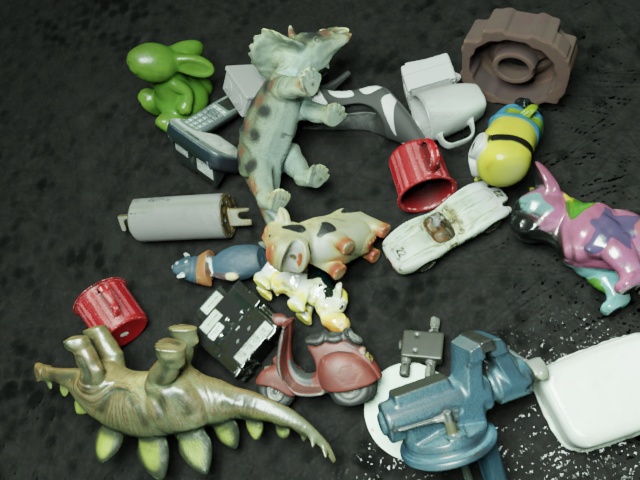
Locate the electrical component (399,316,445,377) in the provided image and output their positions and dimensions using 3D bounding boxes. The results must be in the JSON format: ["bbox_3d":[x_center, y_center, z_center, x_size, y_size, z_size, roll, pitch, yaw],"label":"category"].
[{"bbox_3d":[0.144,0.151,0.763,0.063,0.021,0.094,3,57,20],"label":"electrical component"}]

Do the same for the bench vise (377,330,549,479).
[{"bbox_3d":[0.192,0.241,0.665,0.224,0.129,0.240,-18,93,-19],"label":"bench vise"}]

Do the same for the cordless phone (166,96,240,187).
[{"bbox_3d":[-0.164,-0.195,0.966,0.147,0.088,0.184,35,61,24],"label":"cordless phone"}]

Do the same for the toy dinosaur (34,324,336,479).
[{"bbox_3d":[-0.209,0.222,0.754,0.472,0.105,0.198,2,100,16],"label":"toy dinosaur"}]

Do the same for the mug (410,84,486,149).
[{"bbox_3d":[0.215,-0.203,0.867,0.107,0.080,0.110,-21,61,-4],"label":"mug"}]

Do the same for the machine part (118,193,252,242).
[{"bbox_3d":[-0.232,-0.038,0.910,0.243,0.079,0.079,-1,68,14],"label":"machine part"}]

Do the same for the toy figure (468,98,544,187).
[{"bbox_3d":[0.285,-0.148,0.796,0.089,0.082,0.180,4,37,43],"label":"toy figure"}]

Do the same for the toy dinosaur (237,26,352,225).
[{"bbox_3d":[-0.072,-0.172,0.875,0.192,0.131,0.404,34,106,45],"label":"toy dinosaur"}]

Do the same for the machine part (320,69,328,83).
[{"bbox_3d":[-0.052,-0.323,1.006,0.139,0.039,0.084,43,91,23],"label":"machine part"}]

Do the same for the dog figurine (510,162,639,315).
[{"bbox_3d":[0.379,-0.024,0.738,0.191,0.108,0.219,-31,62,1],"label":"dog figurine"}]

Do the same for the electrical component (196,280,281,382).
[{"bbox_3d":[-0.127,0.132,0.825,0.134,0.058,0.115,39,80,25],"label":"electrical component"}]

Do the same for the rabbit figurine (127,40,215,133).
[{"bbox_3d":[-0.267,-0.287,0.970,0.159,0.170,0.121,-30,65,1],"label":"rabbit figurine"}]

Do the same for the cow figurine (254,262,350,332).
[{"bbox_3d":[-0.012,0.074,0.817,0.168,0.068,0.098,29,67,21],"label":"cow figurine"}]

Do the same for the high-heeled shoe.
[{"bbox_3d":[0.053,-0.193,0.904,0.145,0.086,0.249,-42,60,-1],"label":"high-heeled shoe"}]

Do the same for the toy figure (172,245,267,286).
[{"bbox_3d":[-0.165,0.044,0.870,0.155,0.064,0.057,-10,104,15],"label":"toy figure"}]

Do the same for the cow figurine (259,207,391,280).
[{"bbox_3d":[-0.002,-0.002,0.790,0.127,0.195,0.085,32,123,31],"label":"cow figurine"}]

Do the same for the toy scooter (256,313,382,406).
[{"bbox_3d":[-0.009,0.164,0.754,0.184,0.075,0.135,-9,95,15],"label":"toy scooter"}]

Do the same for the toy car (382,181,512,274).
[{"bbox_3d":[0.191,-0.019,0.808,0.202,0.056,0.073,-31,64,0],"label":"toy car"}]

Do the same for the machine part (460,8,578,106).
[{"bbox_3d":[0.303,-0.275,0.826,0.180,0.179,0.056,21,73,21],"label":"machine part"}]
